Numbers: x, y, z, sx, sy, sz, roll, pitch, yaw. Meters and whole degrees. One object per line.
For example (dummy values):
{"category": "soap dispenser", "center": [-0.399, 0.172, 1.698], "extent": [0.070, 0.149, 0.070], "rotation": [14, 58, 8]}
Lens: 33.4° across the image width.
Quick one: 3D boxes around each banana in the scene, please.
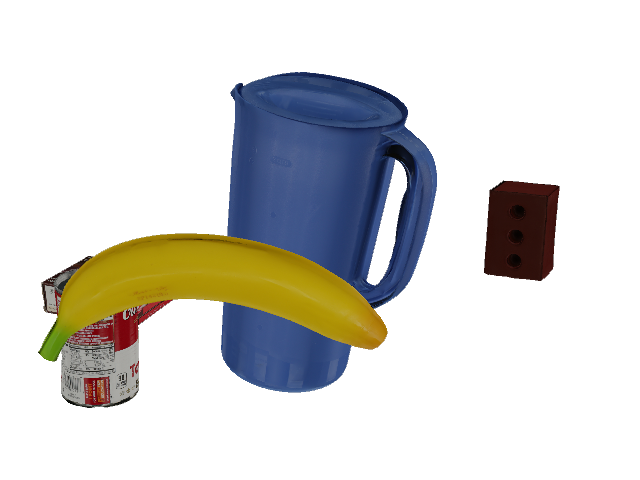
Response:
{"category": "banana", "center": [-0.060, 0.029, 0.605], "extent": [0.197, 0.070, 0.037], "rotation": [-1, 20, -4]}

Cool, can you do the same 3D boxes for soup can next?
{"category": "soup can", "center": [-0.187, 0.081, 0.897], "extent": [0.068, 0.102, 0.068], "rotation": [1, 18, -1]}

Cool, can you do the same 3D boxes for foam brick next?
{"category": "foam brick", "center": [0.176, -0.009, 0.934], "extent": [0.053, 0.078, 0.051], "rotation": [7, 17, 22]}

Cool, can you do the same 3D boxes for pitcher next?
{"category": "pitcher", "center": [-0.006, -0.001, 0.847], "extent": [0.145, 0.243, 0.149], "rotation": [3, 25, -13]}

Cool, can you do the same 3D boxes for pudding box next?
{"category": "pudding box", "center": [-0.221, 0.053, 1.123], "extent": [0.114, 0.039, 0.090], "rotation": [6, 18, 20]}
